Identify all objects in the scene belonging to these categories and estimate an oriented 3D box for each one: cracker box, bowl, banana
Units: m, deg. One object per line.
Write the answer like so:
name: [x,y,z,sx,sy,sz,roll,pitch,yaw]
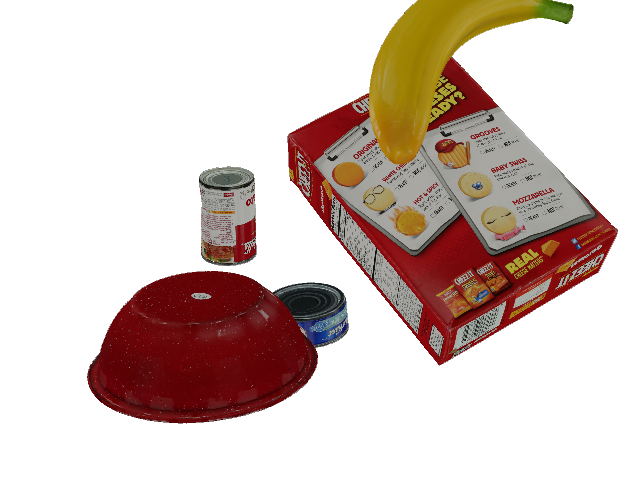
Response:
cracker box: [0.098,-0.028,0.846,0.164,0.214,0.072,-28,-28,-19]
bowl: [-0.083,0.063,0.742,0.162,0.055,0.162,-2,21,1]
banana: [0.075,-0.112,0.610,0.070,0.037,0.197,30,51,22]

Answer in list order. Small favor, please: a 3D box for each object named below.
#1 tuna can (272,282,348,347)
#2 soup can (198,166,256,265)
tuna can: [-0.015,0.075,1.079,0.086,0.034,0.086,-4,23,2]
soup can: [-0.111,-0.030,1.279,0.068,0.102,0.068,0,26,0]
